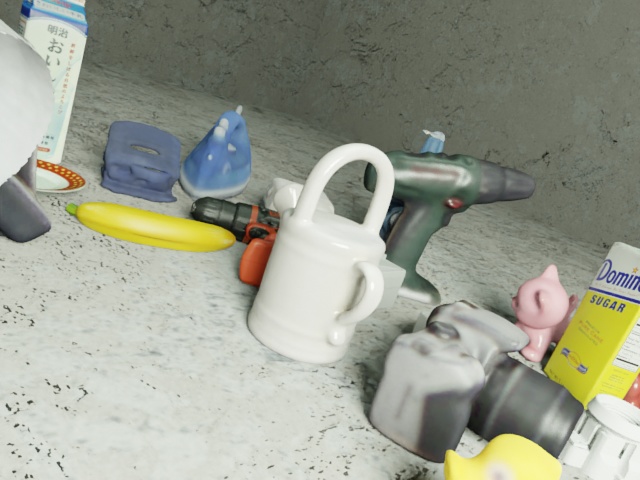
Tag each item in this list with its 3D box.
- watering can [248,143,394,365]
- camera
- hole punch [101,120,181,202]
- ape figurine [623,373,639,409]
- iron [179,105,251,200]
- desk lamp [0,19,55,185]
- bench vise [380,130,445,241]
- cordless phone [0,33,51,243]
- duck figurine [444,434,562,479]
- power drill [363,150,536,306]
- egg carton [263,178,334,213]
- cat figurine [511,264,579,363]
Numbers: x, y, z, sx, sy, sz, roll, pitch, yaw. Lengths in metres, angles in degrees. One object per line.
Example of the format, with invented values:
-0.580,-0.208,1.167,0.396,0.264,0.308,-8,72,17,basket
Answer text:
0.003,0.002,0.527,0.172,0.194,0.101,28,17,31,watering can
0.134,0.118,0.459,0.136,0.101,0.144,28,17,29,camera
-0.252,-0.113,0.820,0.109,0.091,0.101,12,16,-25,hole punch
0.386,0.161,0.646,0.077,0.092,0.076,27,16,26,ape figurine
-0.170,-0.159,0.990,0.119,0.141,0.258,18,15,-6,iron
-0.284,-0.062,0.349,0.203,0.213,0.118,23,15,15,desk lamp
0.156,-0.061,0.899,0.121,0.220,0.207,17,15,-7,bench vise
-0.302,-0.103,0.531,0.147,0.185,0.094,28,17,31,cordless phone
0.107,0.154,0.324,0.104,0.086,0.077,19,15,-3,duck figurine
0.156,-0.023,0.784,0.230,0.208,0.075,17,15,-11,power drill
-0.037,-0.046,0.897,0.107,0.069,0.150,16,15,-15,egg carton
0.285,0.090,0.722,0.128,0.118,0.067,8,19,-38,cat figurine
